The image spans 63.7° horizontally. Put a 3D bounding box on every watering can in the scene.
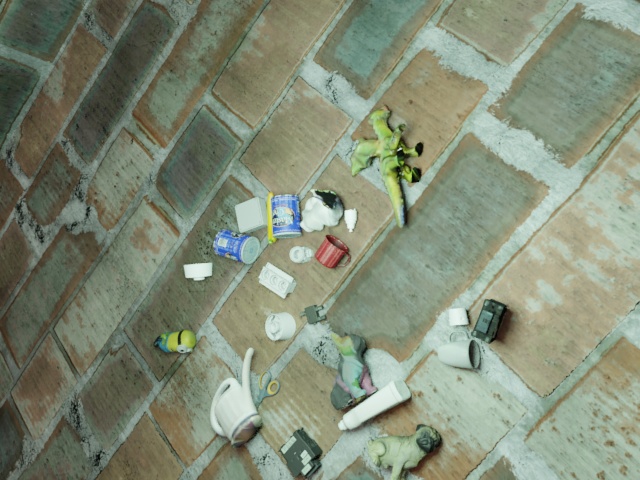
[{"bbox_3d":[-0.281,0.571,1.811,0.228,0.104,0.343,45,112,36],"label":"watering can"}]

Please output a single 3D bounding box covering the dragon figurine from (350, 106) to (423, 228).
[{"bbox_3d":[0.201,-0.250,1.699,0.243,0.121,0.412,4,83,46],"label":"dragon figurine"}]

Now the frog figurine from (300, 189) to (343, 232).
[{"bbox_3d":[0.005,-0.089,1.773,0.138,0.125,0.156,33,130,16],"label":"frog figurine"}]
